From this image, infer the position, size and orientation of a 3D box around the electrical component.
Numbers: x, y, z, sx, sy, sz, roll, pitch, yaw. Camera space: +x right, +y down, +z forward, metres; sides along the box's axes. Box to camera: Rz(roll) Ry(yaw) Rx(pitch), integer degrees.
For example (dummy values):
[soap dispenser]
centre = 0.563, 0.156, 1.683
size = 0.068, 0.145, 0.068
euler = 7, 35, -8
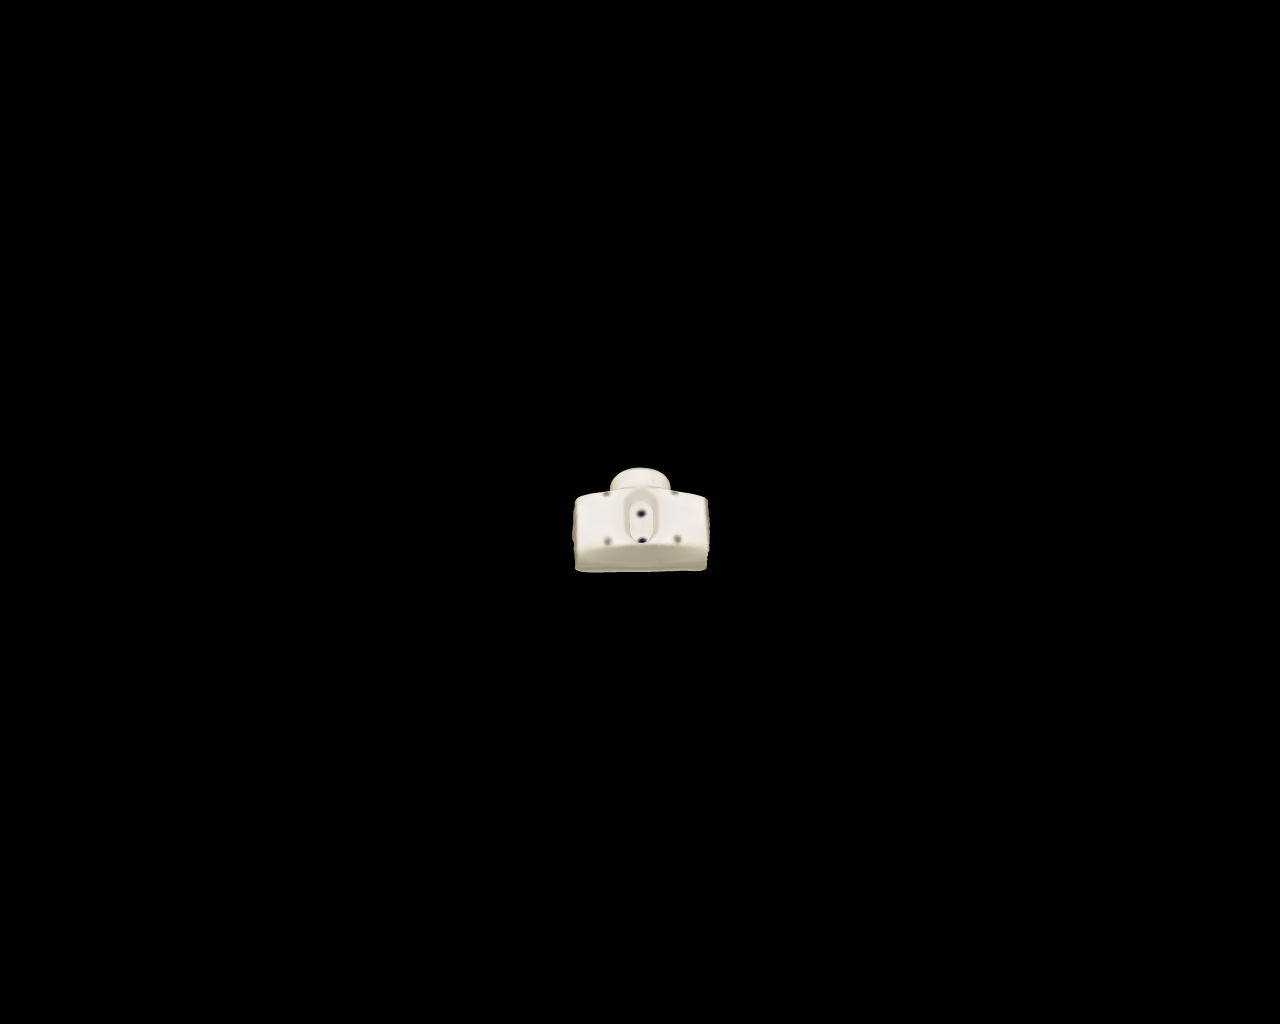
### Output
[electrical component]
centre = 0.001, -0.003, 0.650
size = 0.077, 0.079, 0.043
euler = 0, -32, 0
